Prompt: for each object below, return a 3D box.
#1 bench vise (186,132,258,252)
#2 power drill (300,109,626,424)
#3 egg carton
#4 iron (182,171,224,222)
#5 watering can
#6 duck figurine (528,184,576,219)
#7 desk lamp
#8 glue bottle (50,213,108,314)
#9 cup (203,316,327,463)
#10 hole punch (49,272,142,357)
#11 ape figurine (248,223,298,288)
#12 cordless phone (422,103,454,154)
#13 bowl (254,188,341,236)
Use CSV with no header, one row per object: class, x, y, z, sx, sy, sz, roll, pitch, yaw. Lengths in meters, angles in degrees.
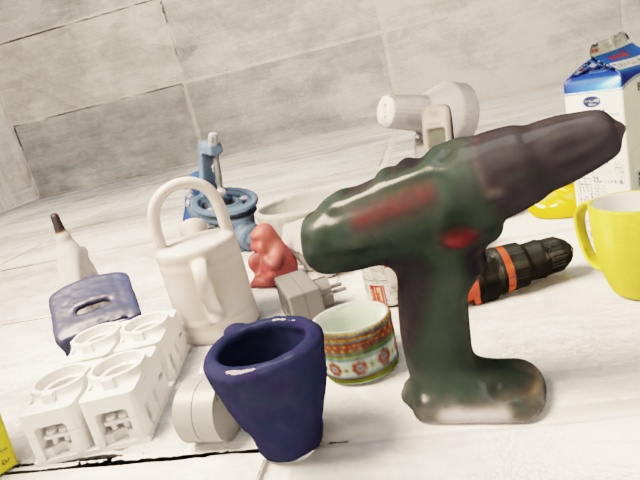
bench vise,-0.208,-0.085,1.066,0.206,0.220,0.122,-3,19,34
power drill,0.106,0.026,0.423,0.229,0.208,0.076,-8,17,20
egg carton,0.008,0.003,0.854,0.107,0.069,0.150,-20,16,-21
iron,-0.262,-0.085,1.259,0.118,0.141,0.258,-13,15,2
watering can,-0.150,0.018,0.699,0.101,0.194,0.172,-23,18,-31
duck figurine,0.348,-0.081,0.827,0.104,0.086,0.078,-8,17,21
desk lamp,0.190,-0.169,1.034,0.204,0.214,0.117,-21,17,-24
glue bottle,-0.352,0.043,0.825,0.037,0.173,0.078,-12,16,7
cup,-0.040,0.116,0.446,0.092,0.095,0.117,-22,17,-27
hole punch,-0.277,0.098,0.722,0.109,0.091,0.100,-19,16,-20
ape figurine,-0.074,0.020,0.821,0.076,0.092,0.077,-16,16,-8
cordless phone,0.227,-0.126,0.903,0.147,0.185,0.094,-2,19,37
bowl,-0.027,-0.034,1.004,0.167,0.075,0.167,-13,15,4
